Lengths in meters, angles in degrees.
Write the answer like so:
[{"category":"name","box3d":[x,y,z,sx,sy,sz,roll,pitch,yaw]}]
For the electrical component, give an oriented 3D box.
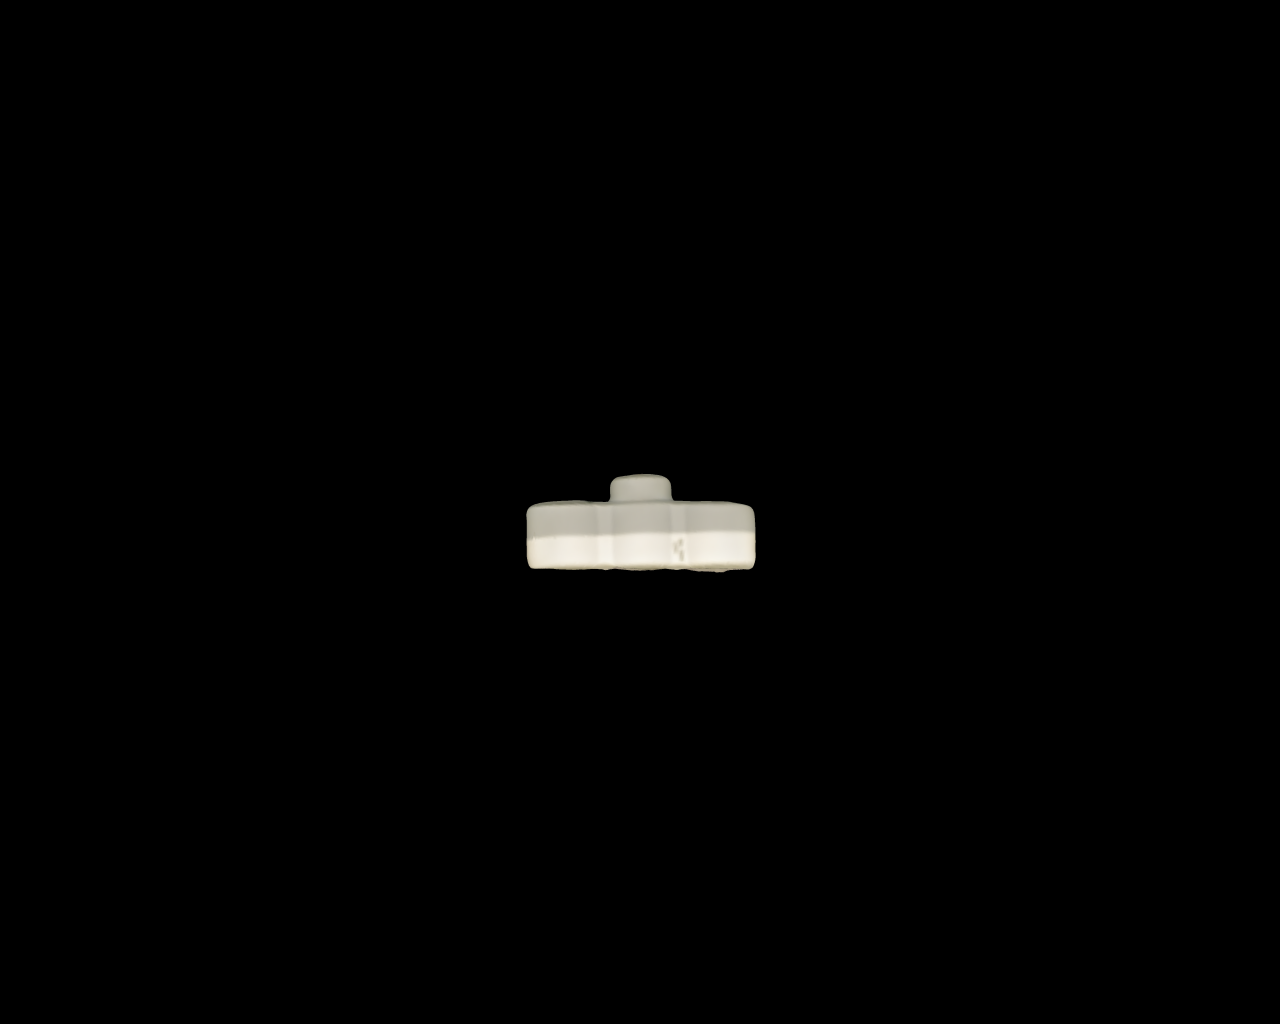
[{"category":"electrical component","box3d":[0.001,-0.003,0.650,0.138,0.073,0.052,0,-4,0]}]
